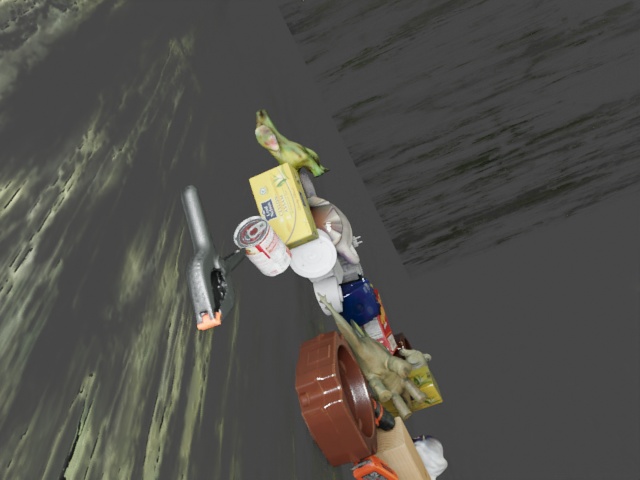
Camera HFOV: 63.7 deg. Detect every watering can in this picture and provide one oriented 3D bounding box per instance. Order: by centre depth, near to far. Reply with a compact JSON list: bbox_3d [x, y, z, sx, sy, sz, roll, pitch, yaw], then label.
[{"bbox_3d":[0.005,-0.075,1.492,0.351,0.103,0.223,57,9,16],"label":"watering can"}]

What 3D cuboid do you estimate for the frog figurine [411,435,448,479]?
[{"bbox_3d":[0.270,0.598,1.340,0.122,0.136,0.162,17,48,-54],"label":"frog figurine"}]

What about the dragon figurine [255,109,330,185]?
[{"bbox_3d":[-0.088,-0.262,1.421,0.242,0.121,0.414,58,12,-7],"label":"dragon figurine"}]
